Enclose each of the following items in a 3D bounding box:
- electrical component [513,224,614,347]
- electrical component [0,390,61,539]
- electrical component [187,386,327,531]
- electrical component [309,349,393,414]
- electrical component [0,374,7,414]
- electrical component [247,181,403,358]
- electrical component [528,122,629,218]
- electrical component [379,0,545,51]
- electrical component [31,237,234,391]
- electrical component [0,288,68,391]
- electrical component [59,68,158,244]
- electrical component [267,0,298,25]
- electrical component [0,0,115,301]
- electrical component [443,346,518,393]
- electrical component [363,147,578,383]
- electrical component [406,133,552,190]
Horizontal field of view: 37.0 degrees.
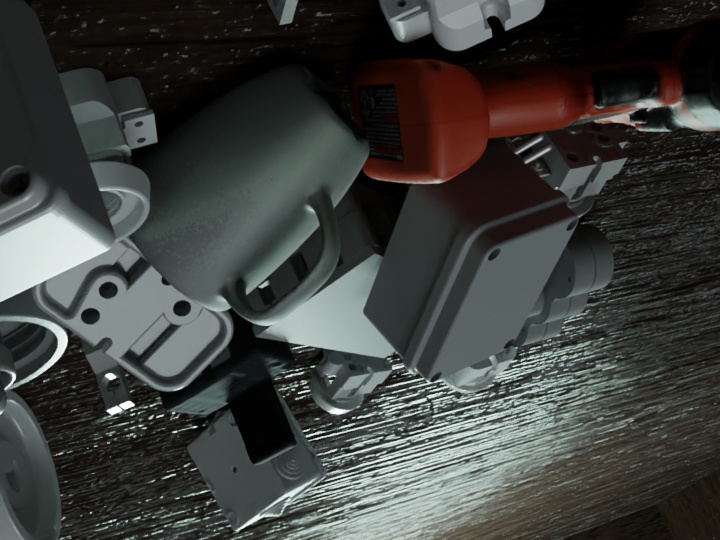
[{"bbox_3d":[0.137,0.018,0.856,0.074,0.052,0.138,-13,156,-25],"label":"electrical component"},{"bbox_3d":[-0.241,0.136,0.685,0.060,0.108,0.108,-17,158,0],"label":"electrical component"},{"bbox_3d":[-0.088,0.158,0.892,0.048,0.099,0.100,-18,161,-49],"label":"electrical component"},{"bbox_3d":[-0.011,0.085,0.872,0.066,0.048,0.055,-5,144,-39],"label":"electrical component"},{"bbox_3d":[-0.218,0.025,0.448,0.109,0.108,0.056,-21,156,-5],"label":"electrical component"},{"bbox_3d":[0.000,0.000,0.664,0.089,0.061,0.150,-35,156,21],"label":"electrical component"},{"bbox_3d":[0.131,-0.062,0.680,0.066,0.048,0.055,-13,148,-24],"label":"electrical component"},{"bbox_3d":[0.042,-0.128,0.425,0.078,0.058,0.057,-24,161,2],"label":"electrical component"},{"bbox_3d":[-0.114,0.008,0.532,0.053,0.059,0.095,-45,120,6],"label":"electrical component"},{"bbox_3d":[-0.201,0.032,0.543,0.108,0.060,0.108,-20,158,-9],"label":"electrical component"},{"bbox_3d":[-0.122,-0.043,0.455,0.078,0.057,0.058,-18,157,-14],"label":"electrical component"},{"bbox_3d":[-0.015,-0.131,0.381,0.064,0.042,0.081,-16,157,-24],"label":"electrical component"},{"bbox_3d":[-0.155,-0.038,0.366,0.109,0.108,0.056,-25,161,4],"label":"electrical component"},{"bbox_3d":[0.098,0.072,0.934,0.078,0.058,0.057,-15,154,-21],"label":"electrical component"},{"bbox_3d":[0.059,-0.001,0.583,0.078,0.057,0.113,-19,145,-36],"label":"electrical component"},{"bbox_3d":[0.076,-0.057,0.638,0.079,0.043,0.077,-30,157,16],"label":"electrical component"}]
